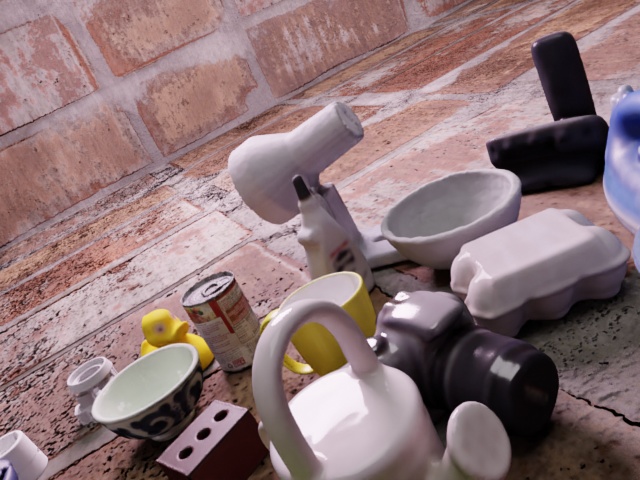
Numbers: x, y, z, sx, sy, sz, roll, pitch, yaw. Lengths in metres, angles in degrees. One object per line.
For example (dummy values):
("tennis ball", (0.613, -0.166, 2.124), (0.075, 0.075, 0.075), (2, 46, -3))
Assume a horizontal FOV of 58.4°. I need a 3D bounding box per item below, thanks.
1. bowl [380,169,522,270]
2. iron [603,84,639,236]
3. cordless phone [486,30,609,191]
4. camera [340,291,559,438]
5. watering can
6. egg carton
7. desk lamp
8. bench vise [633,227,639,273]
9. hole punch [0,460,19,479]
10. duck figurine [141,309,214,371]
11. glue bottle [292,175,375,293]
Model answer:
("bowl", (0.160, -0.015, 0.671), (0.167, 0.075, 0.167), (-22, 22, 10))
("iron", (0.337, -0.092, 0.565), (0.118, 0.142, 0.258), (-23, 22, 7))
("cordless phone", (0.278, -0.163, 0.730), (0.147, 0.185, 0.094), (-10, 26, 33))
("camera", (0.096, 0.103, 0.440), (0.143, 0.101, 0.136), (-37, 24, -26))
("watering can", (0.027, 0.120, 0.348), (0.172, 0.194, 0.101), (-17, 23, 20))
("egg carton", (0.200, 0.028, 0.537), (0.150, 0.069, 0.107), (-24, 22, 3))
("desk lamp", (0.009, -0.064, 0.760), (0.202, 0.214, 0.118), (-16, 24, 23))
("bench vise", (0.290, -0.040, 0.390), (0.208, 0.220, 0.121), (-39, 25, -30))
("hole punch", (-0.360, 0.269, 0.571), (0.101, 0.091, 0.108), (-26, 22, -2))
("duck figurine", (-0.193, 0.126, 0.719), (0.104, 0.086, 0.078), (-10, 27, 35))
("glue bottle", (0.006, 0.002, 0.666), (0.037, 0.173, 0.078), (-4, 30, 42))
